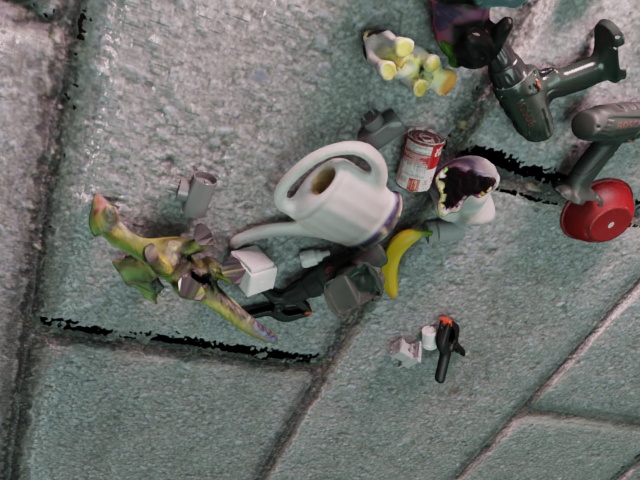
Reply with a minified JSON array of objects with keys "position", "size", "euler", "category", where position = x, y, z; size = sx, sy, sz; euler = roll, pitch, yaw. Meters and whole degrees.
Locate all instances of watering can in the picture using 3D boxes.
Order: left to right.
[{"position":[0.003,-0.048,0.957],"size":[0.222,0.106,0.342],"euler":[29,129,-29],"category":"watering can"}]

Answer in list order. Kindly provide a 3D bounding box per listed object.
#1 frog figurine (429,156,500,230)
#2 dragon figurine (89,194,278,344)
[{"position":[0.284,-0.088,0.989],"size":[0.136,0.124,0.158],"euler":[-50,152,12],"category":"frog figurine"},{"position":[-0.274,0.074,0.969],"size":[0.241,0.125,0.404],"euler":[-10,126,42],"category":"dragon figurine"}]
